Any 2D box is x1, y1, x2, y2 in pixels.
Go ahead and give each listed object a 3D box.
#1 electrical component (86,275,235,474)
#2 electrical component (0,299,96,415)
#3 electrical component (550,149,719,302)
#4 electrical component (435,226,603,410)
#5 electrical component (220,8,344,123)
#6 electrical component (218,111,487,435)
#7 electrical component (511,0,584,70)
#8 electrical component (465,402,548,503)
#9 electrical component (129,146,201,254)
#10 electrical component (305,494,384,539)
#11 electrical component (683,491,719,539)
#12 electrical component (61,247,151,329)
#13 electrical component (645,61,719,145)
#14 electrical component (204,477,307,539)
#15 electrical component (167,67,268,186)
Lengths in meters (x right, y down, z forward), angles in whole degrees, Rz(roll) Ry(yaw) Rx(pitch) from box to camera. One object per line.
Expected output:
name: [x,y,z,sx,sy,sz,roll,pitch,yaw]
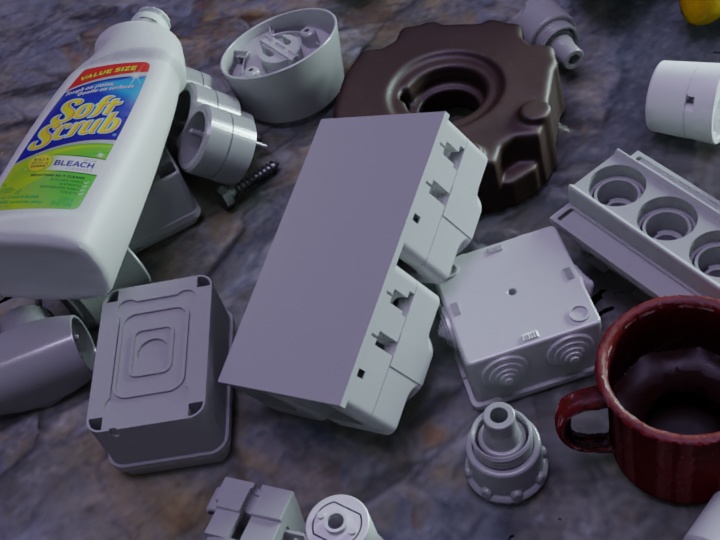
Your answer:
electrical component: [-0.123,0.067,0.688,0.078,0.057,0.113,-10,49,8]
electrical component: [-0.225,0.051,0.735,0.077,0.044,0.079,-21,51,1]
electrical component: [0.190,-0.013,0.664,0.079,0.063,0.121,-36,51,-15]
electrical component: [0.097,0.027,0.665,0.100,0.048,0.099,-18,48,1]
electrical component: [-0.061,-0.167,0.861,0.099,0.064,0.099,-8,50,9]
electrical component: [0.000,0.000,0.666,0.105,0.060,0.186,4,67,43]
electrical component: [0.148,-0.178,0.827,0.043,0.043,0.062,-27,51,-8]
electrical component: [0.080,0.098,0.603,0.048,0.062,0.048,-7,49,8]
electrical component: [-0.192,-0.063,0.816,0.109,0.056,0.108,-28,49,-8]
electrical component: [-0.006,0.150,0.581,0.044,0.065,0.044,-8,50,9]
electrical component: [0.182,0.148,0.547,0.040,0.040,0.078,29,63,33]
electrical component: [-0.183,0.009,0.761,0.055,0.045,0.045,-41,53,-19]
electrical component: [0.229,-0.118,0.748,0.047,0.055,0.055,14,56,29]
electrical component: [-0.064,0.154,0.608,0.066,0.048,0.055,7,46,21]
electrical component: [-0.106,-0.109,0.829,0.052,0.074,0.138,-63,33,19]
